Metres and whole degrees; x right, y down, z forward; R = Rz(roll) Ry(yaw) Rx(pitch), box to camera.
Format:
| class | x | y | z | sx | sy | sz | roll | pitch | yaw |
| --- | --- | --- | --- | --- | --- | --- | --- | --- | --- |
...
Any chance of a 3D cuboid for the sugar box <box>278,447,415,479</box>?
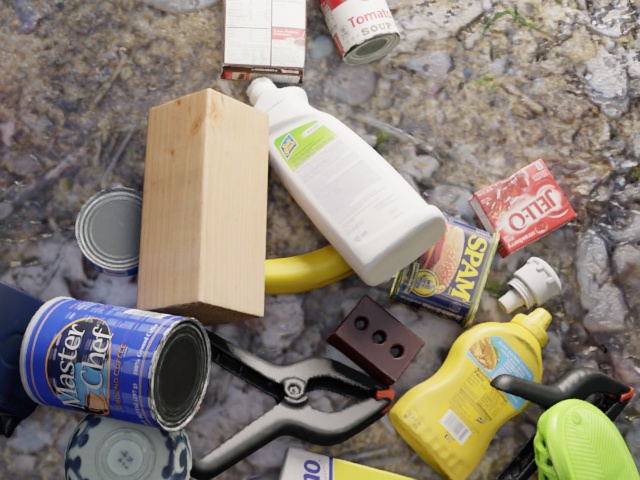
| class | x | y | z | sx | sy | sz | roll | pitch | yaw |
| --- | --- | --- | --- | --- | --- | --- | --- | --- | --- |
| sugar box | 0.042 | 0.263 | 1.013 | 0.176 | 0.048 | 0.093 | 15 | 74 | -4 |

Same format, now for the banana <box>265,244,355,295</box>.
| class | x | y | z | sx | sy | sz | roll | pitch | yaw |
| --- | --- | --- | --- | --- | --- | --- | --- | --- | --- |
| banana | 0.006 | 0.012 | 1.083 | 0.197 | 0.037 | 0.070 | -31 | 63 | -15 |

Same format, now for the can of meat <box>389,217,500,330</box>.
| class | x | y | z | sx | sy | sz | roll | pitch | yaw |
| --- | --- | --- | --- | --- | --- | --- | --- | --- | --- |
| can of meat | 0.125 | 0.028 | 1.080 | 0.084 | 0.057 | 0.102 | 20 | 73 | 2 |

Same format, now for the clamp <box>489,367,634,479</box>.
| class | x | y | z | sx | sy | sz | roll | pitch | yaw |
| --- | --- | --- | --- | --- | --- | --- | --- | --- | --- |
| clamp | 0.234 | 0.180 | 1.046 | 0.171 | 0.039 | 0.120 | -4 | 110 | -26 |

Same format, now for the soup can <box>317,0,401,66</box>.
| class | x | y | z | sx | sy | sz | roll | pitch | yaw |
| --- | --- | --- | --- | --- | --- | --- | --- | --- | --- |
| soup can | 0.037 | -0.246 | 1.136 | 0.068 | 0.068 | 0.102 | -19 | 79 | -12 |

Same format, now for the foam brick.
| class | x | y | z | sx | sy | sz | roll | pitch | yaw |
| --- | --- | --- | --- | --- | --- | --- | --- | --- | --- |
| foam brick | 0.055 | 0.100 | 1.054 | 0.078 | 0.051 | 0.053 | 38 | 74 | 4 |

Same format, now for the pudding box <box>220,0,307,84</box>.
| class | x | y | z | sx | sy | sz | roll | pitch | yaw |
| --- | --- | --- | --- | --- | --- | --- | --- | --- | --- |
| pudding box | -0.060 | -0.226 | 1.135 | 0.090 | 0.039 | 0.113 | 2 | 73 | -6 |

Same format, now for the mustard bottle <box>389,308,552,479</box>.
| class | x | y | z | sx | sy | sz | roll | pitch | yaw |
| --- | --- | --- | --- | --- | --- | --- | --- | --- | --- |
| mustard bottle | 0.162 | 0.139 | 1.052 | 0.191 | 0.058 | 0.096 | -45 | 98 | -15 |

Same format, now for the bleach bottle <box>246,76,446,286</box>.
| class | x | y | z | sx | sy | sz | roll | pitch | yaw |
| --- | --- | --- | --- | --- | --- | --- | --- | --- | --- |
| bleach bottle | 0.011 | -0.076 | 1.069 | 0.102 | 0.068 | 0.251 | -36 | 65 | -4 |

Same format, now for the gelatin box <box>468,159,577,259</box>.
| class | x | y | z | sx | sy | sz | roll | pitch | yaw |
| --- | --- | --- | --- | --- | --- | --- | --- | --- | --- |
| gelatin box | 0.213 | -0.033 | 1.120 | 0.089 | 0.030 | 0.073 | -27 | 80 | -13 |

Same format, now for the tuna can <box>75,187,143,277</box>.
| class | x | y | z | sx | sy | sz | roll | pitch | yaw |
| --- | --- | --- | --- | --- | --- | --- | --- | --- | --- |
| tuna can | -0.199 | -0.007 | 1.062 | 0.086 | 0.034 | 0.086 | 2 | 75 | -6 |

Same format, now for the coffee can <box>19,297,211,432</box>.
| class | x | y | z | sx | sy | sz | roll | pitch | yaw |
| --- | --- | --- | --- | --- | --- | --- | --- | --- | --- |
| coffee can | -0.185 | 0.111 | 0.969 | 0.140 | 0.102 | 0.103 | 7 | 72 | 24 |

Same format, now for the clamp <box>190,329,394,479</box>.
| class | x | y | z | sx | sy | sz | roll | pitch | yaw |
| --- | --- | --- | --- | --- | --- | --- | --- | --- | --- |
| clamp | -0.035 | 0.146 | 1.027 | 0.209 | 0.036 | 0.164 | -3 | 51 | -18 |

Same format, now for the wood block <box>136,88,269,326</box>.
| class | x | y | z | sx | sy | sz | roll | pitch | yaw |
| --- | --- | --- | --- | --- | --- | --- | --- | --- | --- |
| wood block | -0.112 | -0.028 | 1.032 | 0.090 | 0.090 | 0.206 | 18 | 68 | -48 |
